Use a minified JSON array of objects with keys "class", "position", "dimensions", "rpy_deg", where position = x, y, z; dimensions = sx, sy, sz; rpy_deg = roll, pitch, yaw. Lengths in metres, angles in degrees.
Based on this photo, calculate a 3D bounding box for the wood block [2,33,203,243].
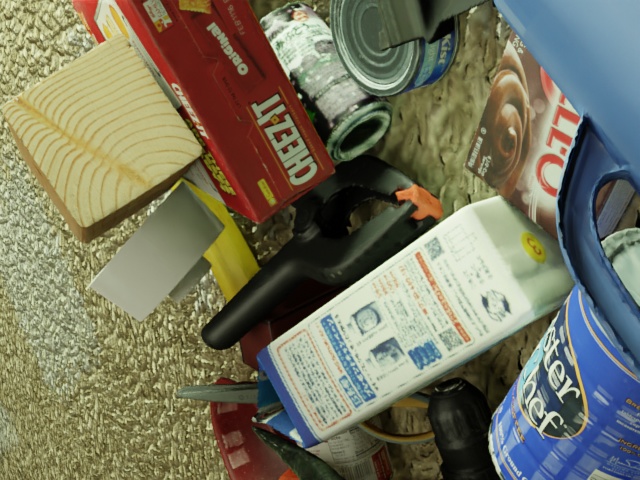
[{"class":"wood block","position":[-0.152,-0.060,0.741],"dimensions":[0.091,0.090,0.206],"rpy_deg":[57,168,-5]}]

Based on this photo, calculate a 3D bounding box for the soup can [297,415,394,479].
[{"class":"soup can","position":[0.013,0.142,0.827],"dimensions":[0.069,0.068,0.102],"rpy_deg":[-1,108,55]}]

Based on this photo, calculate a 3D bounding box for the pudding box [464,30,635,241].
[{"class":"pudding box","position":[0.134,-0.062,0.571],"dimensions":[0.090,0.039,0.114],"rpy_deg":[44,139,31]}]

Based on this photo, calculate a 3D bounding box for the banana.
[{"class":"banana","position":[-0.080,0.016,0.896],"dimensions":[0.037,0.069,0.198],"rpy_deg":[-33,81,13]}]

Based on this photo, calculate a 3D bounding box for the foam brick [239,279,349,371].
[{"class":"foam brick","position":[-0.020,0.064,0.821],"dimensions":[0.053,0.078,0.051],"rpy_deg":[17,125,50]}]

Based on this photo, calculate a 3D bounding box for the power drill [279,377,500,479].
[{"class":"power drill","position":[0.059,0.189,0.742],"dimensions":[0.188,0.057,0.184],"rpy_deg":[-13,103,33]}]

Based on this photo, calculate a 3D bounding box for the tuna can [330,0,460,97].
[{"class":"tuna can","position":[0.044,-0.133,0.662],"dimensions":[0.086,0.033,0.086],"rpy_deg":[31,131,42]}]

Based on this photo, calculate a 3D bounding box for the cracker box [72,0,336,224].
[{"class":"cracker box","position":[-0.086,-0.112,0.740],"dimensions":[0.164,0.072,0.214],"rpy_deg":[60,167,-21]}]

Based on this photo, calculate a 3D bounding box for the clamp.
[{"class":"clamp","position":[-0.005,0.001,0.747],"dimensions":[0.210,0.036,0.164],"rpy_deg":[-4,64,49]}]

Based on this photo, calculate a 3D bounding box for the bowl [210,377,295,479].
[{"class":"bowl","position":[-0.034,0.184,0.917],"dimensions":[0.162,0.055,0.162],"rpy_deg":[43,144,42]}]

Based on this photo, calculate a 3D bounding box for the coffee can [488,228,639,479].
[{"class":"coffee can","position":[0.160,0.077,0.556],"dimensions":[0.103,0.102,0.140],"rpy_deg":[49,142,27]}]

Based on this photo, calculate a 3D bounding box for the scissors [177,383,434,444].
[{"class":"scissors","position":[-0.002,0.095,0.773],"dimensions":[0.202,0.016,0.096],"rpy_deg":[13,105,8]}]

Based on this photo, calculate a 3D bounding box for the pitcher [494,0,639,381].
[{"class":"pitcher","position":[0.171,-0.041,0.423],"dimensions":[0.243,0.149,0.145],"rpy_deg":[54,142,16]}]
